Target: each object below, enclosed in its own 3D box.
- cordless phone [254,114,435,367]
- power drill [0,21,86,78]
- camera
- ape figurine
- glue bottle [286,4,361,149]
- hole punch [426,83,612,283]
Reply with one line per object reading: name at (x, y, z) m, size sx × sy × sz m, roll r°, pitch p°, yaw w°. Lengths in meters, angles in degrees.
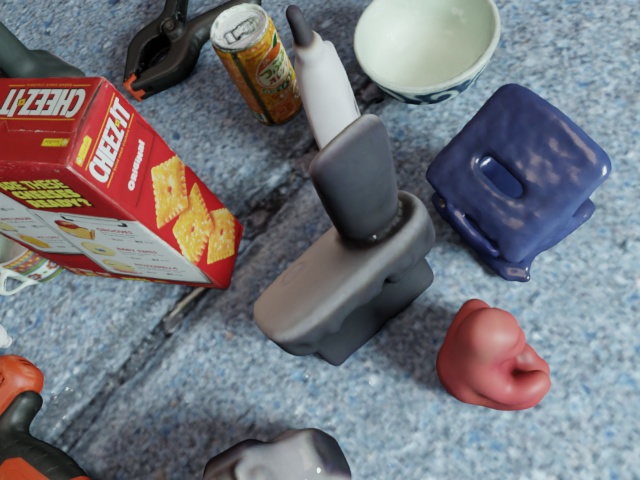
cordless phone at (0.004, 0.001, 0.385) m, size 0.148 × 0.185 × 0.094 m, roll -45°, pitch 62°, yaw -7°
power drill at (-0.340, -0.218, 0.572) m, size 0.229 × 0.209 × 0.076 m, roll 31°, pitch 78°, yaw 26°
camera at (-0.035, 0.204, 0.351) m, size 0.143 × 0.101 × 0.136 m, roll -31°, pitch 61°, yaw 1°
ape figurine at (0.111, 0.071, 0.374) m, size 0.076 × 0.092 × 0.077 m, roll -16°, pitch 63°, yaw 9°
glue bottle at (0.005, -0.115, 0.445) m, size 0.037 × 0.173 × 0.078 m, roll -13°, pitch 63°, yaw 11°
hole punch at (0.139, -0.041, 0.418) m, size 0.101 × 0.091 × 0.108 m, roll -37°, pitch 62°, yaw -3°
